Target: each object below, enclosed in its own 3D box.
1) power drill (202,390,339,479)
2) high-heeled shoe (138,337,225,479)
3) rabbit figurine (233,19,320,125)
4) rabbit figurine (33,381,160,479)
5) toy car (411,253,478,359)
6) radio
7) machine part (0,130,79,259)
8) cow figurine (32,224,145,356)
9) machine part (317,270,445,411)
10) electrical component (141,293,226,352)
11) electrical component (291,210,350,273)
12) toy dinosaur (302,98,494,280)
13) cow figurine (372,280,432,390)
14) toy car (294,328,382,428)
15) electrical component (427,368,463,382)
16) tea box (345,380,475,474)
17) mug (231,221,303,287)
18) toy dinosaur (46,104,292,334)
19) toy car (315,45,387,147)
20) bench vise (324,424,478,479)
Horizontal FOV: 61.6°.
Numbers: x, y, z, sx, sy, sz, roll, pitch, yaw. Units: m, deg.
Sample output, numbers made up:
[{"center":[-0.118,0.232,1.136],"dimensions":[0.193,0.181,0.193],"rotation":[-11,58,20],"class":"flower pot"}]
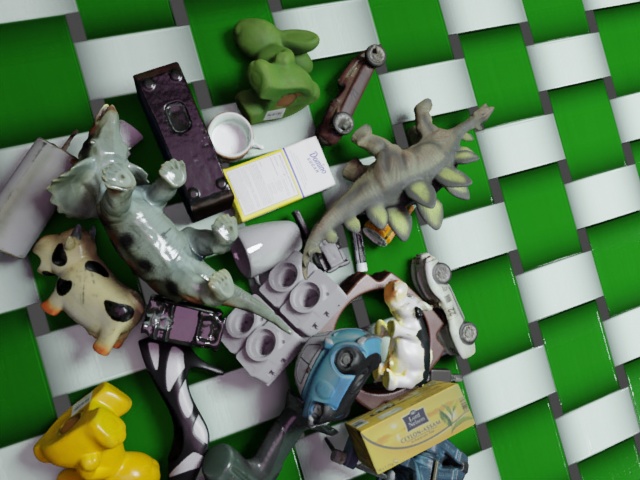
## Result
[{"center":[-0.068,0.355,0.848],"dimensions":[0.207,0.086,0.231],"rotation":[-44,125,-15],"class":"power drill"},{"center":[-0.239,0.272,0.817],"dimensions":[0.145,0.086,0.248],"rotation":[20,73,-16],"class":"high-heeled shoe"},{"center":[-0.076,-0.301,0.890],"dimensions":[0.159,0.121,0.170],"rotation":[-19,76,-19],"class":"rabbit figurine"},{"center":[-0.314,0.324,0.781],"dimensions":[0.162,0.122,0.173],"rotation":[-44,116,-11],"class":"rabbit figurine"},{"center":[0.218,0.116,0.957],"dimensions":[0.056,0.073,0.201],"rotation":[-26,93,-16],"class":"toy car"},{"center":[-0.209,-0.147,0.830],"dimensions":[0.073,0.131,0.229],"rotation":[-25,93,-15],"class":"radio"},{"center":[-0.427,-0.061,0.793],"dimensions":[0.079,0.079,0.243],"rotation":[29,79,-12],"class":"machine part"},{"center":[-0.344,0.062,0.797],"dimensions":[0.195,0.085,0.127],"rotation":[39,88,3],"class":"cow figurine"},{"center":[0.091,0.168,0.913],"dimensions":[0.201,0.087,0.201],"rotation":[43,76,-7],"class":"machine part"},{"center":[-0.206,0.122,0.809],"dimensions":[0.115,0.134,0.058],"rotation":[17,84,-13],"class":"electrical component"},{"center":[-0.002,-0.003,0.907],"dimensions":[0.048,0.075,0.119],"rotation":[-26,90,-14],"class":"electrical component"},{"center":[0.129,-0.102,0.884],"dimensions":[0.471,0.105,0.199],"rotation":[-33,58,-17],"class":"toy dinosaur"},{"center":[0.140,0.148,0.848],"dimensions":[0.098,0.068,0.167],"rotation":[7,88,-20],"class":"cow figurine"},{"center":[0.016,0.192,0.801],"dimensions":[0.103,0.109,0.161],"rotation":[33,95,28],"class":"toy car"},{"center":[0.214,0.264,0.972],"dimensions":[0.094,0.021,0.063],"rotation":[6,85,-15],"class":"electrical component"},{"center":[0.135,0.280,0.820],"dimensions":[0.170,0.098,0.068],"rotation":[-20,84,-14],"class":"tea box"},{"center":[-0.081,0.018,0.883],"dimensions":[0.107,0.081,0.109],"rotation":[-23,102,-23],"class":"mug"},{"center":[-0.221,0.004,0.747],"dimensions":[0.404,0.192,0.131],"rotation":[55,48,-10],"class":"toy dinosaur"},{"center":[0.050,-0.254,0.930],"dimensions":[0.053,0.089,0.202],"rotation":[27,81,-16],"class":"toy car"},{"center":[0.131,0.374,0.895],"dimensions":[0.240,0.129,0.223],"rotation":[28,77,-16],"class":"bench vise"}]
